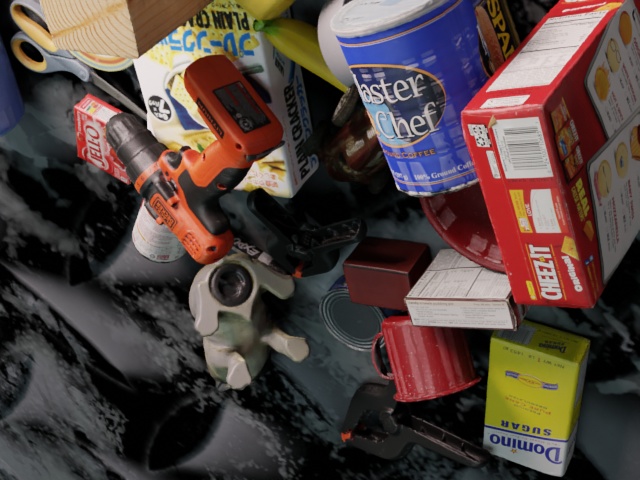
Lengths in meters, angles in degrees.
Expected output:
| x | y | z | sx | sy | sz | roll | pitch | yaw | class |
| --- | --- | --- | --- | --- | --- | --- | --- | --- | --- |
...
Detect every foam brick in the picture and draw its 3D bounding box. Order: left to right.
| x | y | z | sx | sy | sz | roll | pitch | yaw | class |
| --- | --- | --- | --- | --- | --- | --- | --- | --- | --- |
| 0.072 | 0.035 | 1.096 | 0.078 | 0.052 | 0.051 | 8 | 128 | 32 | foam brick |

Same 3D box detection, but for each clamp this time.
| x | y | z | sx | sy | sz | roll | pitch | yaw | class |
| --- | --- | --- | --- | --- | --- | --- | --- | --- | --- |
| -0.007 | 0.001 | 1.096 | 0.120 | 0.039 | 0.171 | 19 | 162 | 13 | clamp |
| 0.088 | 0.190 | 1.216 | 0.210 | 0.036 | 0.164 | -21 | 92 | 51 | clamp |

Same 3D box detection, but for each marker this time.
| x | y | z | sx | sy | sz | roll | pitch | yaw | class |
| --- | --- | --- | --- | --- | --- | --- | --- | --- | --- |
| -0.083 | 0.011 | 1.209 | 0.121 | 0.020 | 0.020 | 33 | 137 | 8 | marker |

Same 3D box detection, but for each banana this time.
| x | y | z | sx | sy | sz | roll | pitch | yaw | class |
| --- | --- | --- | --- | --- | --- | --- | --- | --- | --- |
| 0.025 | -0.147 | 0.966 | 0.197 | 0.069 | 0.037 | 30 | 123 | -10 | banana |

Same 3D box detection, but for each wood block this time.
| x | y | z | sx | sy | sz | roll | pitch | yaw | class |
| --- | --- | --- | --- | --- | --- | --- | --- | --- | --- |
| -0.136 | -0.242 | 0.899 | 0.091 | 0.205 | 0.090 | 12 | 131 | 27 | wood block |

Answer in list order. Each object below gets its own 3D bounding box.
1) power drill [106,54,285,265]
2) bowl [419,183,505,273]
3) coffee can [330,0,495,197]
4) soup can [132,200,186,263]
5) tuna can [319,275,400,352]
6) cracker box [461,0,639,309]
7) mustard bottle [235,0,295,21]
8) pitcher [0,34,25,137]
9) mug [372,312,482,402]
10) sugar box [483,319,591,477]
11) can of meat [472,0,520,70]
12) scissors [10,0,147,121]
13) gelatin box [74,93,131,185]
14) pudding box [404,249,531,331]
| x | y | z | sx | sy | sz | roll | pitch | yaw | class |
| --- | --- | --- | --- | --- | --- | --- | --- | --- | --- |
| -0.123 | -0.089 | 1.016 | 0.184 | 0.057 | 0.188 | 50 | 140 | 9 | power drill |
| 0.170 | -0.048 | 0.954 | 0.162 | 0.055 | 0.162 | 19 | 134 | 21 | bowl |
| 0.080 | -0.118 | 0.799 | 0.103 | 0.102 | 0.140 | -4 | 121 | 37 | coffee can |
| -0.170 | -0.027 | 1.200 | 0.068 | 0.068 | 0.102 | 36 | 141 | 5 | soup can |
| 0.044 | 0.079 | 1.165 | 0.086 | 0.033 | 0.086 | 19 | 133 | 21 | tuna can |
| 0.194 | -0.077 | 0.797 | 0.072 | 0.213 | 0.164 | 1 | 125 | 37 | cracker box |
| 0.005 | -0.261 | 0.863 | 0.058 | 0.096 | 0.192 | 41 | 138 | -13 | mustard bottle |
| -0.411 | -0.221 | 1.164 | 0.145 | 0.149 | 0.243 | 3 | 130 | 21 | pitcher |
| 0.102 | 0.114 | 1.097 | 0.117 | 0.093 | 0.081 | -12 | 93 | 42 | mug |
| 0.221 | 0.164 | 1.103 | 0.093 | 0.048 | 0.176 | 16 | 131 | 24 | sugar box |
| 0.121 | -0.154 | 0.880 | 0.058 | 0.083 | 0.102 | -4 | 121 | 38 | can of meat |
| -0.273 | -0.182 | 1.186 | 0.201 | 0.016 | 0.096 | 47 | 139 | -7 | scissors |
| -0.238 | -0.112 | 1.199 | 0.073 | 0.030 | 0.089 | 29 | 145 | 10 | gelatin box |
| 0.149 | 0.046 | 1.022 | 0.114 | 0.089 | 0.039 | -3 | 122 | 36 | pudding box |
